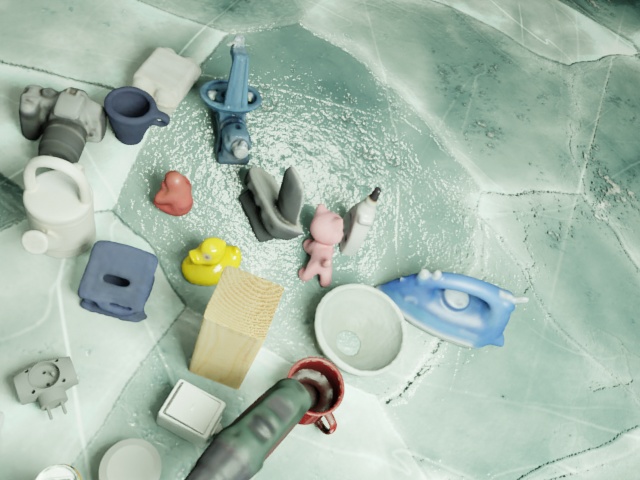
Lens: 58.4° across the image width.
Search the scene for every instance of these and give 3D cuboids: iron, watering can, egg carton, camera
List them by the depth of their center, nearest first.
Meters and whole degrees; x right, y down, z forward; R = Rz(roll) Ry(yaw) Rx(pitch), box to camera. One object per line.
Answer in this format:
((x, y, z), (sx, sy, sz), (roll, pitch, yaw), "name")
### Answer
((-0.402, -0.053, 0.885), (0.101, 0.194, 0.172), (-3, 60, -21), "watering can")
((-0.465, -0.201, 1.014), (0.143, 0.100, 0.137), (12, 56, -12), "camera")
((0.242, 0.103, 1.049), (0.258, 0.141, 0.118), (19, 54, -8), "iron")
((-0.314, -0.327, 1.168), (0.107, 0.069, 0.150), (24, 54, -4), "egg carton")

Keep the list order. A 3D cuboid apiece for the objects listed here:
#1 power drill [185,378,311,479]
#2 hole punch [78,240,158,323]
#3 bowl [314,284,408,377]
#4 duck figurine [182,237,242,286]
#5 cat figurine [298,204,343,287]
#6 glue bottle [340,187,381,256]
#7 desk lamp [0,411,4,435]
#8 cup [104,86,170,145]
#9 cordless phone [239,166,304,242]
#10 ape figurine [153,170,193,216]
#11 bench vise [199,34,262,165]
((-0.110, 0.289, 0.762), (0.075, 0.208, 0.230), (42, 55, 9), "power drill")
((-0.315, 0.066, 0.904), (0.109, 0.091, 0.101), (16, 55, -9), "hole punch")
((0.061, 0.163, 0.987), (0.168, 0.074, 0.167), (9, 56, -14), "bowl")
((-0.181, 0.027, 0.980), (0.105, 0.086, 0.077), (-16, 65, -27), "duck figurine")
((0.010, 0.004, 1.044), (0.067, 0.117, 0.128), (12, 56, -12), "cat figurine")
((0.078, -0.043, 1.063), (0.037, 0.173, 0.078), (8, 56, -14), "glue bottle")
((-0.455, 0.268, 0.649), (0.118, 0.213, 0.203), (6, 57, -16), "desk lamp")
((-0.342, -0.221, 1.075), (0.118, 0.095, 0.091), (15, 55, -10), "cup")
((-0.074, -0.093, 1.034), (0.094, 0.185, 0.147), (-20, 67, -29), "cordless phone")
((-0.260, -0.090, 1.023), (0.078, 0.092, 0.076), (-28, 71, -32), "ape figurine")
((-0.151, -0.262, 1.093), (0.122, 0.219, 0.207), (-20, 67, -29), "bench vise")
